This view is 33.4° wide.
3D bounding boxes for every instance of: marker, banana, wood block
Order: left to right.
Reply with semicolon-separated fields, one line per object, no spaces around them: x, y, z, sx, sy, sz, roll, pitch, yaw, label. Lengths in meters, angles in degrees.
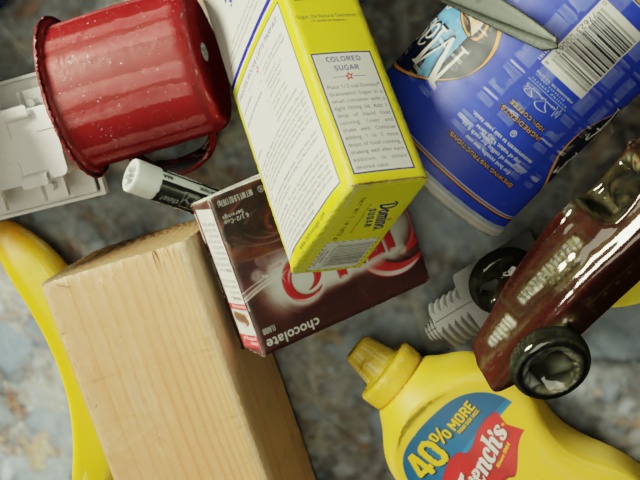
-0.155;0.082;0.662;0.070;0.037;0.198;-6;102;11;banana
-0.073;0.099;0.624;0.091;0.090;0.206;-16;99;13;wood block
-0.053;-0.017;0.600;0.121;0.020;0.020;20;109;-30;marker

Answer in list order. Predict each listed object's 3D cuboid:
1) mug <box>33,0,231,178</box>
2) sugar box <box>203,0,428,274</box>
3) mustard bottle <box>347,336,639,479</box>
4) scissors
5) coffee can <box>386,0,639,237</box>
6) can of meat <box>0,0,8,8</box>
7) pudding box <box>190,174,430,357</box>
-0.095;-0.081;0.593;0.081;0.093;0.117;-15;131;8;mug
-0.008;-0.081;0.530;0.048;0.093;0.176;-6;65;-23;sugar box
0.095;0.121;0.614;0.191;0.058;0.096;39;110;0;mustard bottle
0.036;-0.121;0.533;0.202;0.016;0.096;58;131;34;scissors
0.102;-0.086;0.541;0.103;0.102;0.140;43;106;-1;coffee can
-0.198;-0.185;0.598;0.084;0.057;0.102;-41;92;18;can of meat
-0.004;0.001;0.587;0.113;0.039;0.090;-23;99;-21;pudding box
